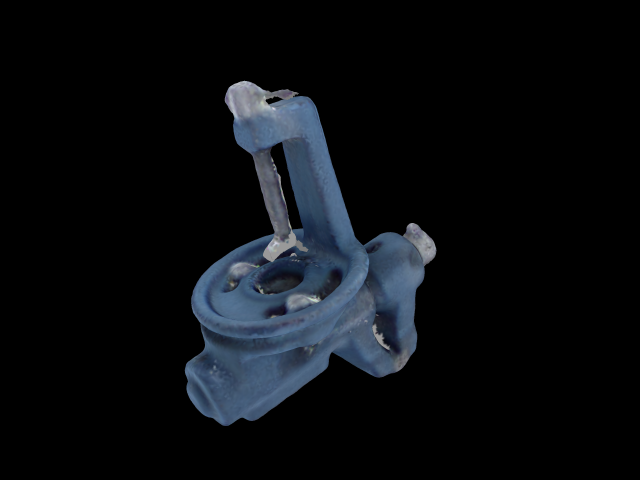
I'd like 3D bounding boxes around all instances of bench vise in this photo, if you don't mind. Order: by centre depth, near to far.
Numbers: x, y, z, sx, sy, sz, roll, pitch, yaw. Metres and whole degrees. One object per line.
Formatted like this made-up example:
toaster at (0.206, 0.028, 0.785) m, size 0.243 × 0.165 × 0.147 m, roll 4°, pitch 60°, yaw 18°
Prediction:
bench vise at (-0.006, -0.001, 0.407) m, size 0.121 × 0.220 × 0.208 m, roll 12°, pitch 21°, yaw 33°
